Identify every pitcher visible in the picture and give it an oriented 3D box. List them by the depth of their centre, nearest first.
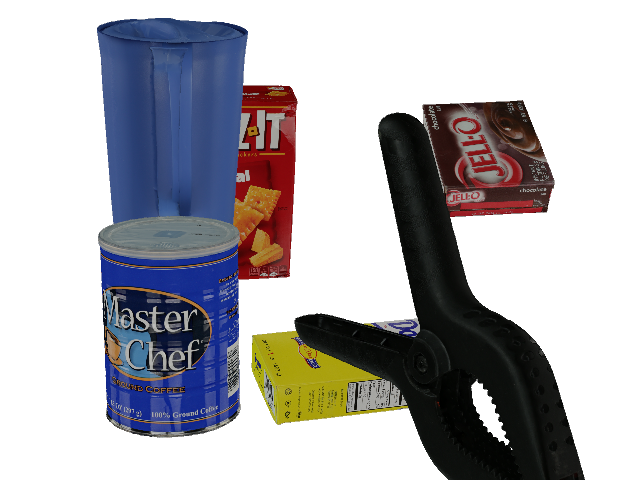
[{"bbox_3d":[-0.135,-0.077,0.976,0.145,0.243,0.148,17,25,36],"label":"pitcher"}]

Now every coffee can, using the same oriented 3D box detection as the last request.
[{"bbox_3d":[-0.111,0.061,0.795,0.103,0.140,0.103,0,14,0],"label":"coffee can"}]

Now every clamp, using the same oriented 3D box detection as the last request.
[{"bbox_3d":[0.063,0.048,0.534,0.036,0.165,0.210,-11,42,-33],"label":"clamp"}]

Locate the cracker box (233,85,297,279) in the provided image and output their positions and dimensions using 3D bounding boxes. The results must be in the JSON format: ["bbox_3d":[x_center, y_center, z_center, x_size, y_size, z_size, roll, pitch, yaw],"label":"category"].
[{"bbox_3d":[-0.112,-0.061,1.188,0.164,0.214,0.072,-1,24,-11],"label":"cracker box"}]

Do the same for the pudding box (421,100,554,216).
[{"bbox_3d":[0.136,-0.070,0.892,0.090,0.039,0.113,-3,42,-6],"label":"pudding box"}]

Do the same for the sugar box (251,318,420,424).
[{"bbox_3d":[0.034,0.112,0.944,0.176,0.048,0.093,-7,27,-14],"label":"sugar box"}]
